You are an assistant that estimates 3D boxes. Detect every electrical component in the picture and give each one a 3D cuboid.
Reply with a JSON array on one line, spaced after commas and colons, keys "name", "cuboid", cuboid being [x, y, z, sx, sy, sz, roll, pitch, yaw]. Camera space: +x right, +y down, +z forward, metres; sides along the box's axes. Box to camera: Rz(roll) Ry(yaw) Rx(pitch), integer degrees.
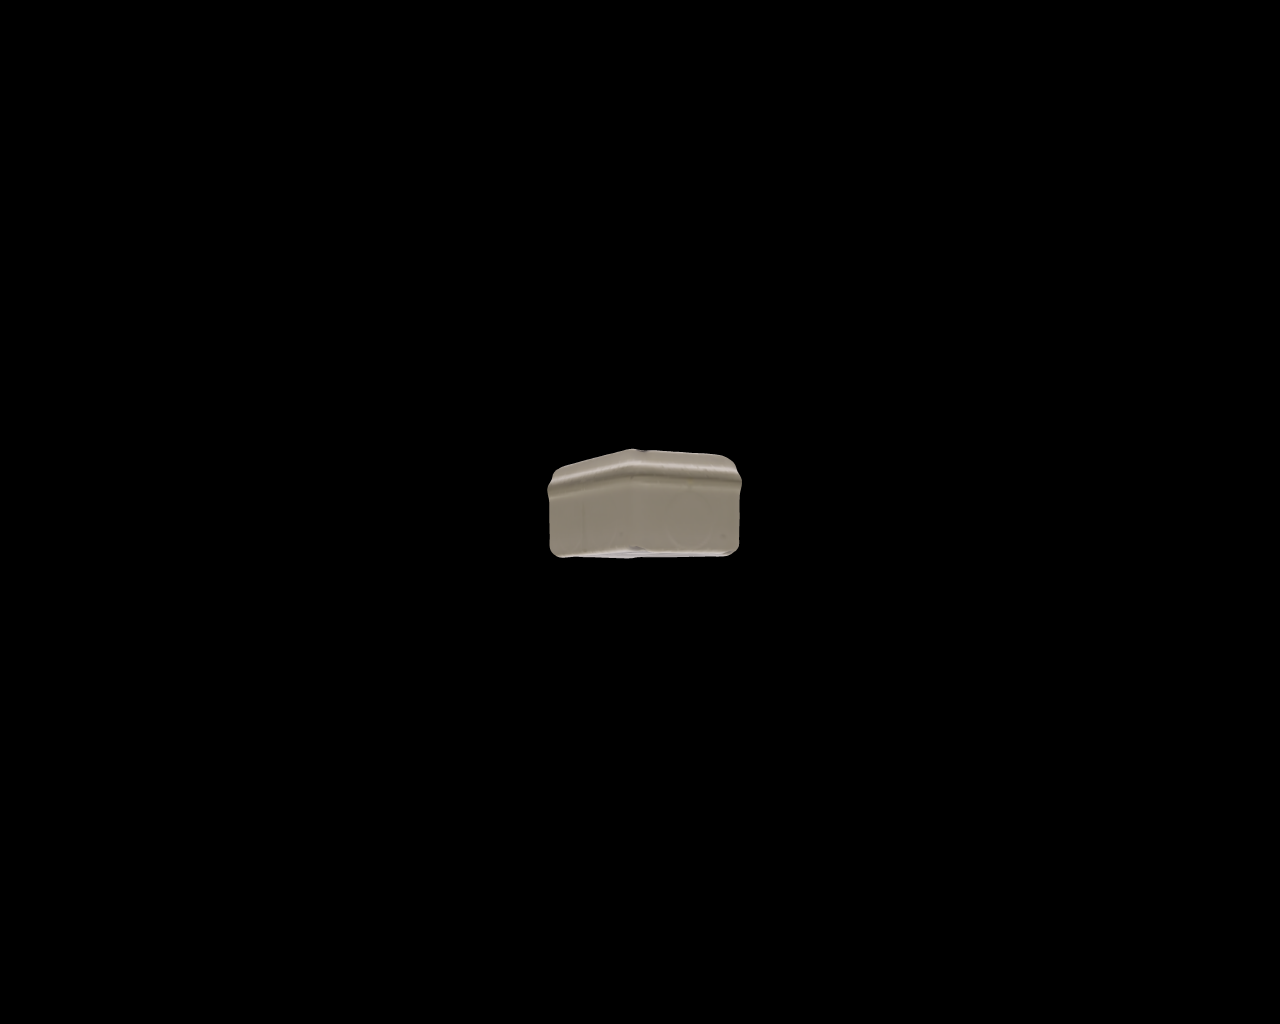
[{"name": "electrical component", "cuboid": [0.001, -0.003, 0.650, 0.078, 0.057, 0.113, 3, -5, -32]}]
